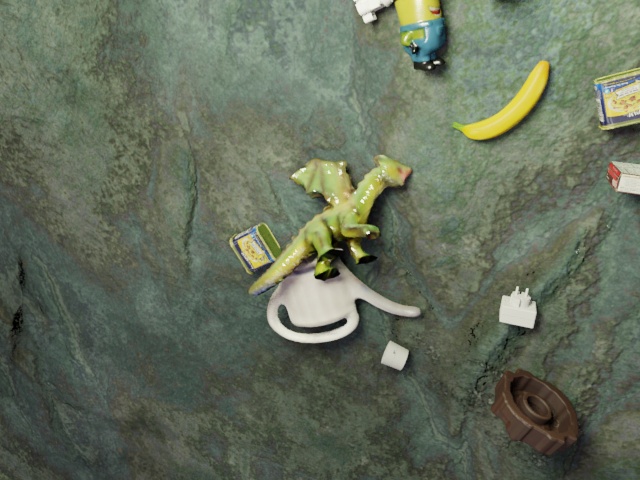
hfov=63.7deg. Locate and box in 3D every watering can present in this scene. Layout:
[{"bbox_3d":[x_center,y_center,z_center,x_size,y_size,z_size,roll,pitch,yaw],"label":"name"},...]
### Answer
[{"bbox_3d":[0.036,0.117,1.163,0.347,0.105,0.222,-14,103,11],"label":"watering can"}]

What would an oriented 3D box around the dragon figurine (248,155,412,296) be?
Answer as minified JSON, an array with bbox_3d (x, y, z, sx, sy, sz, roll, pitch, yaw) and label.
[{"bbox_3d":[0.003,-0.054,1.078,0.408,0.120,0.247,-21,64,15],"label":"dragon figurine"}]
